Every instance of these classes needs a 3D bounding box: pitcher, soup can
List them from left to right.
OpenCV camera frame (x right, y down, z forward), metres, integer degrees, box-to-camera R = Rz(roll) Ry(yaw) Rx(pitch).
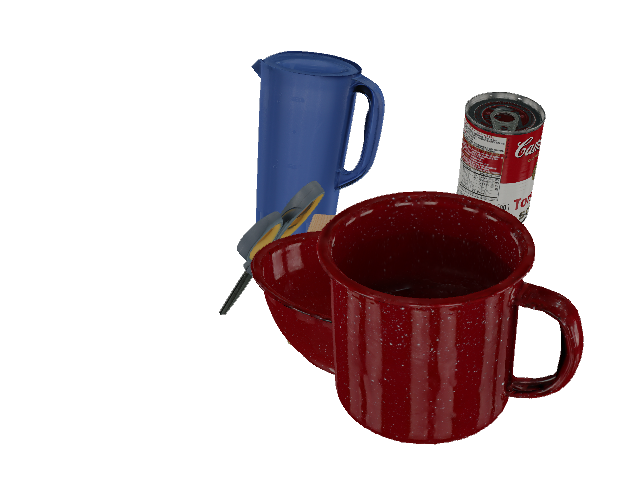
[{"bbox_3d":[-0.014,-0.122,1.421,0.144,0.243,0.149,-4,24,-22],"label":"pitcher"},{"bbox_3d":[0.154,-0.068,0.931,0.068,0.102,0.068,1,36,-1],"label":"soup can"}]

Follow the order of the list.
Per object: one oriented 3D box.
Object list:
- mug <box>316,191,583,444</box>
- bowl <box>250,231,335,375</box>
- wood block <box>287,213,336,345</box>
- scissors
[{"bbox_3d":[0.057,0.037,0.471,0.117,0.081,0.093,10,33,20],"label":"mug"},{"bbox_3d":[0.033,0.046,0.683,0.162,0.055,0.162,6,20,-2],"label":"bowl"},{"bbox_3d":[0.020,0.046,1.316,0.091,0.090,0.206,4,23,6],"label":"wood block"},{"bbox_3d":[-0.064,0.022,0.924,0.202,0.016,0.096,-49,-12,35],"label":"scissors"}]
